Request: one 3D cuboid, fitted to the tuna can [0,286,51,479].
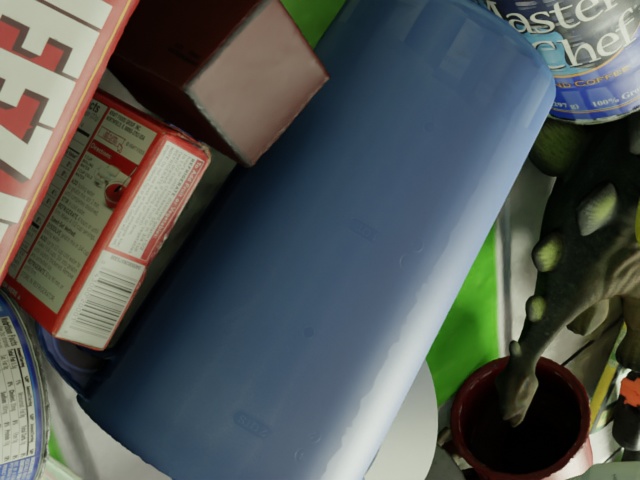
[{"bbox_3d":[-0.137,0.059,0.406,0.033,0.086,0.086,-9,119,-39],"label":"tuna can"}]

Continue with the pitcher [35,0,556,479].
[{"bbox_3d":[-0.003,0.001,0.486,0.243,0.145,0.149,-60,152,-5],"label":"pitcher"}]

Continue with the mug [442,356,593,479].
[{"bbox_3d":[0.132,0.143,0.734,0.117,0.093,0.081,-23,140,5],"label":"mug"}]

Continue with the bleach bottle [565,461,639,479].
[{"bbox_3d":[0.133,0.212,0.664,0.251,0.102,0.068,-32,137,25],"label":"bleach bottle"}]

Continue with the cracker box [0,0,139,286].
[{"bbox_3d":[-0.162,-0.080,0.308,0.213,0.072,0.164,22,98,-50],"label":"cracker box"}]

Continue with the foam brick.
[{"bbox_3d":[-0.047,-0.074,0.424,0.053,0.078,0.051,-50,139,-8],"label":"foam brick"}]

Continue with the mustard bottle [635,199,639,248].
[{"bbox_3d":[0.229,-0.033,0.608,0.096,0.058,0.192,4,108,-33],"label":"mustard bottle"}]

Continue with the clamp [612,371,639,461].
[{"bbox_3d":[0.275,0.138,0.881,0.209,0.036,0.164,6,110,-61],"label":"clamp"}]

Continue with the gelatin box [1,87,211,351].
[{"bbox_3d":[-0.092,-0.013,0.418,0.030,0.073,0.089,28,91,-50],"label":"gelatin box"}]

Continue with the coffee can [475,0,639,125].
[{"bbox_3d":[0.124,-0.139,0.537,0.103,0.103,0.140,-53,139,-7],"label":"coffee can"}]
